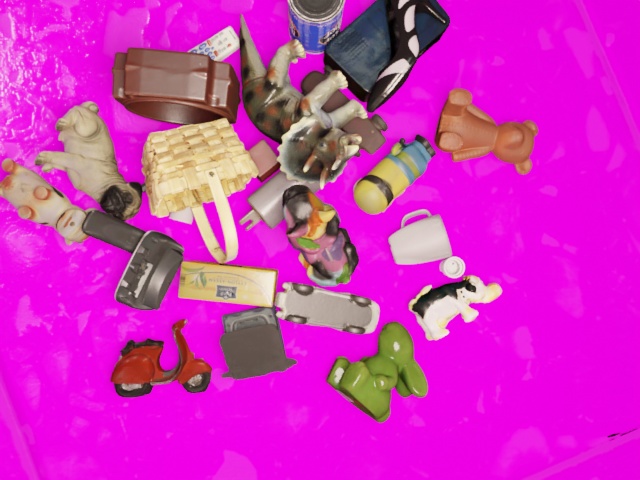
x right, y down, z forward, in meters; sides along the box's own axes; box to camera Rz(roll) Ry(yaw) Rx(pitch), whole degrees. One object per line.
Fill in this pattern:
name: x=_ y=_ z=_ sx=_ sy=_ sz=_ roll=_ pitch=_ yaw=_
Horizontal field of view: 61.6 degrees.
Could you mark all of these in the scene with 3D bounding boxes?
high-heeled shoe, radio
high-heeled shoe: x=0.117 y=-0.358 z=0.959 sx=0.145 sy=0.086 sz=0.248 roll=37 pitch=85 yaw=4
radio: x=0.129 y=-0.383 z=1.034 sx=0.229 sy=0.073 sz=0.131 roll=-42 pitch=90 yaw=-1

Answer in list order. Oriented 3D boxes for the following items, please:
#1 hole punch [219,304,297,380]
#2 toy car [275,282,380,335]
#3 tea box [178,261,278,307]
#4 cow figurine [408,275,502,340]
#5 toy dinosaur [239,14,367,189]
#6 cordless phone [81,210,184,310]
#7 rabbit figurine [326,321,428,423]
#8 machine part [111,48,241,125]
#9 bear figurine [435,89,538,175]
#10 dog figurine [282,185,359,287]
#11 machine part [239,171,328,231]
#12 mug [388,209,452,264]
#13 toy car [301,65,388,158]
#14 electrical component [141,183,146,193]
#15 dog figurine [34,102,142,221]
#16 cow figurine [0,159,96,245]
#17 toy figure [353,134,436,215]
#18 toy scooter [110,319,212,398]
hole punch: x=-0.123 y=0.189 z=1.001 sx=0.142 sy=0.092 sz=0.115 roll=-12 pitch=118 yaw=-5
toy car: x=0.014 y=0.128 z=1.000 sx=0.202 sy=0.056 sz=0.073 roll=13 pitch=86 yaw=-14
tea box: x=-0.165 y=0.078 z=0.990 sx=0.170 sy=0.098 sz=0.068 roll=7 pitch=88 yaw=-3
cow figurine: x=0.255 y=0.111 z=1.018 sx=0.167 sy=0.068 sz=0.098 roll=-33 pitch=83 yaw=-4
toy dinosaur: x=-0.063 y=-0.239 z=0.959 sx=0.405 sy=0.131 sz=0.192 roll=40 pitch=84 yaw=25
cordless phone: x=-0.351 y=0.037 z=0.965 sx=0.184 sy=0.089 sz=0.146 roll=27 pitch=86 yaw=-20
rabbit figurine: x=0.123 y=0.235 z=0.985 sx=0.159 sy=0.121 sz=0.170 roll=39 pitch=72 yaw=-3
machine part: x=-0.248 y=-0.262 z=0.952 sx=0.202 sy=0.201 sz=0.087 roll=3 pitch=90 yaw=-2
bear figurine: x=0.318 y=-0.194 z=1.004 sx=0.196 sy=0.132 sz=0.120 roll=15 pitch=90 yaw=5
dog figurine: x=-0.002 y=-0.003 z=0.939 sx=0.108 sy=0.219 sz=0.191 roll=-27 pitch=88 yaw=1
machine part: x=-0.051 y=-0.101 z=1.012 sx=0.243 sy=0.079 sz=0.079 roll=-40 pitch=89 yaw=-4
mug: x=0.183 y=-0.005 z=1.016 sx=0.107 sy=0.080 sz=0.109 roll=-18 pitch=64 yaw=6
toy car: x=0.043 y=-0.244 z=1.033 sx=0.202 sy=0.053 sz=0.089 roll=45 pitch=91 yaw=5
electrical component: x=-0.298 y=-0.114 z=1.032 sx=0.094 sy=0.021 sz=0.063 roll=-43 pitch=89 yaw=-4
dog figurine: x=-0.399 y=-0.146 z=1.004 sx=0.190 sy=0.121 sz=0.172 roll=29 pitch=90 yaw=-14
cow figurine: x=-0.496 y=-0.059 z=0.986 sx=0.195 sy=0.127 sz=0.085 roll=33 pitch=86 yaw=14
toy figure: x=0.138 y=-0.125 z=1.012 sx=0.180 sy=0.089 sz=0.082 roll=-40 pitch=81 yaw=-1
toy scooter: x=-0.293 y=0.216 z=0.991 sx=0.184 sy=0.075 sz=0.135 roll=-3 pitch=88 yaw=-5
